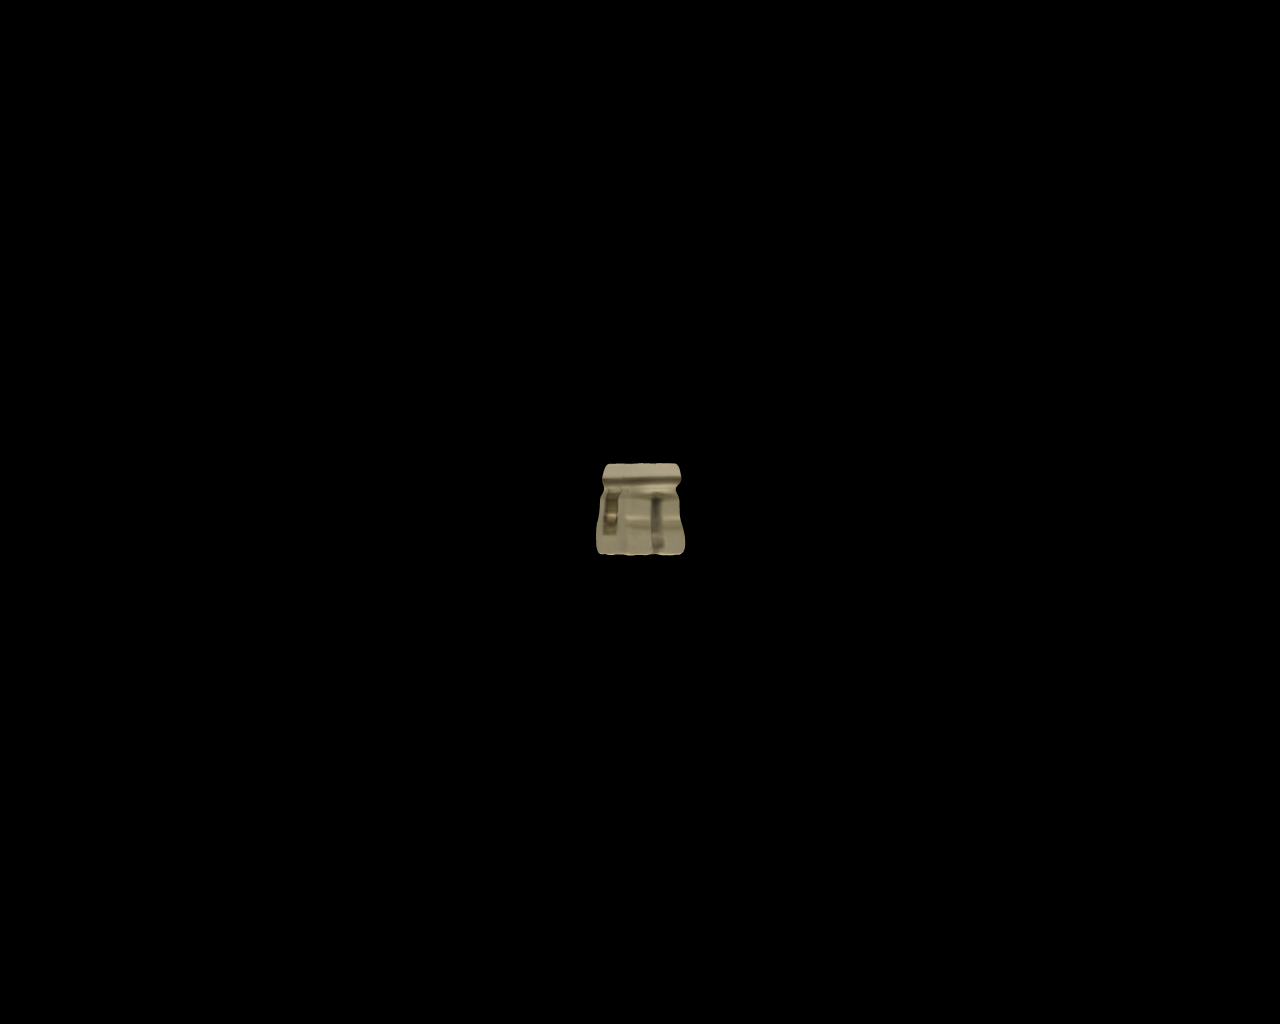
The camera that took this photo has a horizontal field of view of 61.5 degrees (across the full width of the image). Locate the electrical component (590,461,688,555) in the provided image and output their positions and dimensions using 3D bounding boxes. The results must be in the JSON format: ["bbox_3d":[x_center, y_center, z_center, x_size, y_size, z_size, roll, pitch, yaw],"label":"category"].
[{"bbox_3d":[0.001,-0.003,0.650,0.066,0.055,0.048,0,0,-37],"label":"electrical component"}]
